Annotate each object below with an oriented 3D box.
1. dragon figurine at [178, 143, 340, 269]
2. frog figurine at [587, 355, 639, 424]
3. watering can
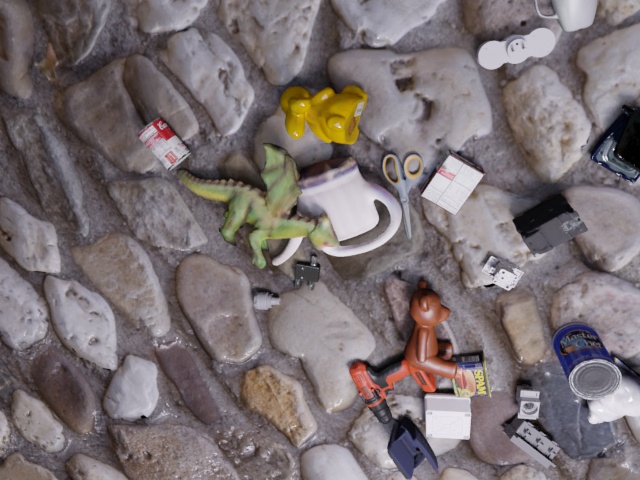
[{"bbox_3d":[-0.131,-0.100,1.112,0.413,0.123,0.239,42,114,11],"label":"dragon figurine"},{"bbox_3d":[0.670,0.365,1.169,0.136,0.125,0.158,31,103,-24],"label":"frog figurine"},{"bbox_3d":[0.003,-0.057,1.138,0.345,0.106,0.222,-15,107,25],"label":"watering can"}]
